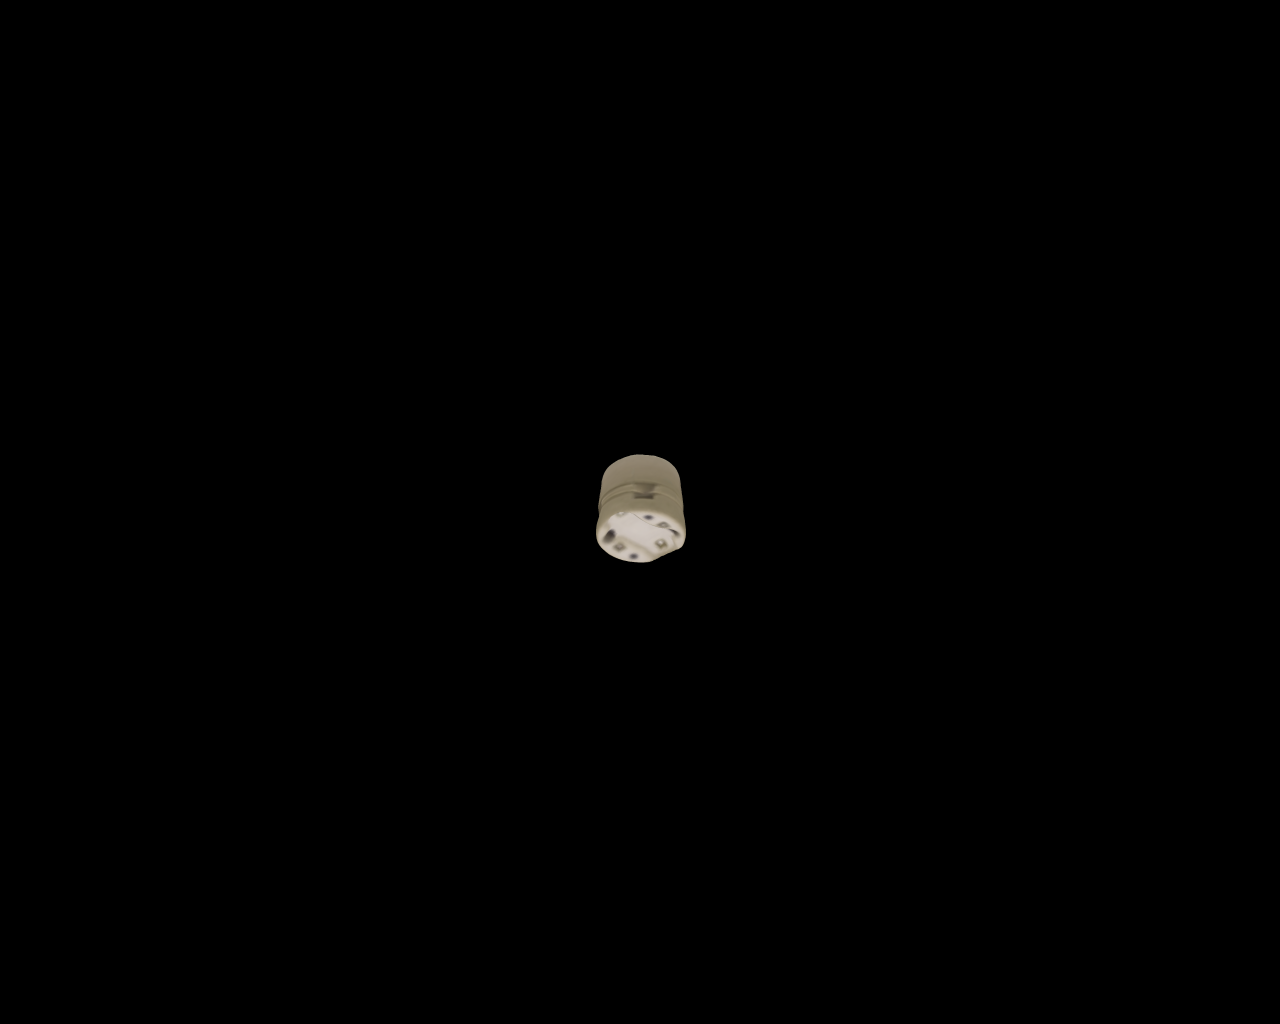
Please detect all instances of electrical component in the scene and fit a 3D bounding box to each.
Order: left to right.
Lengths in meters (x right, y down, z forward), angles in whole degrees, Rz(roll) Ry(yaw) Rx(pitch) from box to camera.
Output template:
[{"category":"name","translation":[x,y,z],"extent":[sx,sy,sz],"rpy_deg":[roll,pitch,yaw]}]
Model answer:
[{"category":"electrical component","translation":[0.001,-0.003,0.650],"extent":[0.055,0.047,0.055],"rpy_deg":[0,-39,0]}]
